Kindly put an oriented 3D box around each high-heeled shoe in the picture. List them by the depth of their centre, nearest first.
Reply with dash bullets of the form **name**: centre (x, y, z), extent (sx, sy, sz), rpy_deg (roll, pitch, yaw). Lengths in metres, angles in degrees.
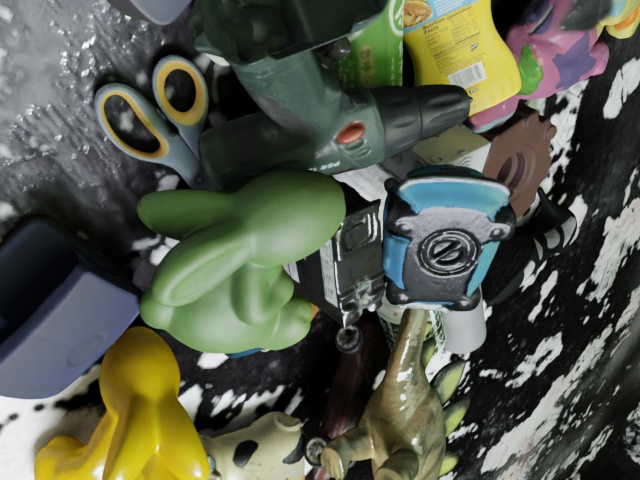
- **high-heeled shoe**: centre (0.325, 0.032, 0.827), extent (0.249, 0.086, 0.145), rpy_deg (-54, 126, -22)

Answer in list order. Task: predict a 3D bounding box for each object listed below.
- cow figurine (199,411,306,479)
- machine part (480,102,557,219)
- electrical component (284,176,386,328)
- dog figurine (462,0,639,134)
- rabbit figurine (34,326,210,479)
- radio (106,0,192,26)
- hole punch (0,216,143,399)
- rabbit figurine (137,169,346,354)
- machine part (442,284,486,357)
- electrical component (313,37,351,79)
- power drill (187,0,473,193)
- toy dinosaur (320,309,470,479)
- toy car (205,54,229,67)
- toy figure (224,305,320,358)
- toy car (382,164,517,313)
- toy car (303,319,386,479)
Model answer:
- **cow figurine**: centre (-0.098, 0.253, 0.608), extent (0.195, 0.086, 0.127), rpy_deg (-11, 119, -40)
- **machine part**: centre (0.239, -0.092, 0.713), extent (0.179, 0.056, 0.179), rpy_deg (-21, 128, -29)
- **electrical component**: centre (-0.001, -0.002, 0.501), extent (0.058, 0.134, 0.114), rpy_deg (-23, 126, -29)
- **dog figurine**: centre (0.228, -0.209, 0.585), extent (0.219, 0.108, 0.191), rpy_deg (-30, 157, -18)
- **rabbit figurine**: centre (-0.168, 0.166, 0.468), extent (0.122, 0.162, 0.173), rpy_deg (11, 90, -31)
- **radio**: centre (-0.084, -0.260, 0.321), extent (0.229, 0.073, 0.131), rpy_deg (-55, 135, -3)
- **hole punch**: centre (-0.197, 0.062, 0.408), extent (0.142, 0.092, 0.115), rpy_deg (-51, 140, -10)
- **rabbit figurine**: centre (-0.061, 0.002, 0.414), extent (0.159, 0.121, 0.170), rpy_deg (6, 139, -41)
- **machine part**: centre (0.192, 0.084, 0.763), extent (0.079, 0.079, 0.242), rpy_deg (-37, 133, -18)
- **electrical component**: centre (-0.010, -0.158, 0.452), extent (0.021, 0.094, 0.063), rpy_deg (-14, 85, -33)
- **power drill**: centre (0.010, -0.113, 0.384), extent (0.232, 0.086, 0.207), rpy_deg (-18, 166, 1)
- **toy dinosaur**: centre (0.097, 0.223, 0.629), extent (0.198, 0.105, 0.470), rpy_deg (-30, 133, -46)
- **toy car**: centre (-0.019, -0.209, 0.374), extent (0.056, 0.074, 0.201), rpy_deg (29, 114, -38)
- **toy figure**: centre (-0.040, 0.069, 0.569), extent (0.154, 0.058, 0.064), rpy_deg (-25, 134, -34)
- **toy car**: centre (0.111, -0.010, 0.504), extent (0.109, 0.103, 0.161), rpy_deg (3, 130, 4)
- **toy car**: centre (0.037, 0.198, 0.672), extent (0.089, 0.053, 0.202), rpy_deg (44, 58, -57)
